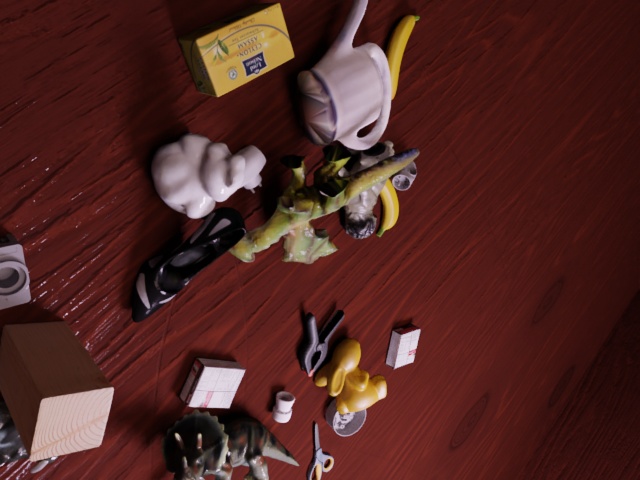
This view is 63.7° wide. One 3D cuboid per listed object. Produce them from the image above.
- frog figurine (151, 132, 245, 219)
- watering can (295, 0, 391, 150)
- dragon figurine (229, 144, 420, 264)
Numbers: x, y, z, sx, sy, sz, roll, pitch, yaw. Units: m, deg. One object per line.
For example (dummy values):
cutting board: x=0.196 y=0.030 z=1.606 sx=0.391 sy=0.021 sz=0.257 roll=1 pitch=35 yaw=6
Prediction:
frog figurine: x=-0.191 y=-0.098 z=0.819 sx=0.123 sy=0.161 sz=0.136 roll=-6 pitch=111 yaw=-40
watering can: x=0.046 y=-0.323 z=0.991 sx=0.227 sy=0.105 sz=0.340 roll=-33 pitch=127 yaw=-28
dragon figurine: x=0.003 y=-0.051 z=1.013 sx=0.412 sy=0.125 sz=0.237 roll=-13 pitch=141 yaw=-21
